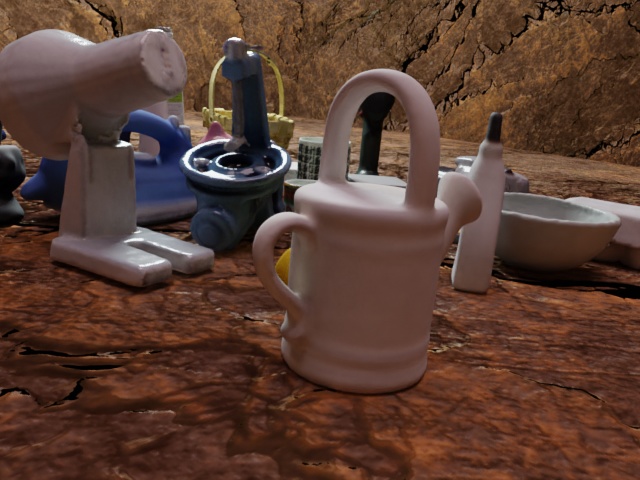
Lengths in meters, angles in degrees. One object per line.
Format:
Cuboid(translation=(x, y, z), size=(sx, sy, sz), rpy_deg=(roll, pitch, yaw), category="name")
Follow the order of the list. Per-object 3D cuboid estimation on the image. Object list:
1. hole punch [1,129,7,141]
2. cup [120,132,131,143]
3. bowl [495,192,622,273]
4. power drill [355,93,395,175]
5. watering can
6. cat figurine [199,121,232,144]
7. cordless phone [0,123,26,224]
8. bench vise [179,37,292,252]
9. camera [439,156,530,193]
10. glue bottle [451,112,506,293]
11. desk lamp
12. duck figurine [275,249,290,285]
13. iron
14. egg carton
Cuboid(translation=(-0.476, -0.106, 0.741), size=(0.101, 0.091, 0.109), rpy_deg=(8, 15, 7), category="hole punch")
Cuboid(translation=(-0.357, -0.143, 0.918), size=(0.117, 0.095, 0.092), rpy_deg=(18, 19, 39), category="cup")
Cuboid(translation=(0.254, -0.005, 0.671), size=(0.167, 0.075, 0.167), rpy_deg=(5, 15, -1), category="bowl")
Cuboid(translation=(0.101, -0.202, 1.092), size=(0.075, 0.208, 0.229), rpy_deg=(6, 15, 0), category="power drill")
Cuboid(translation=(0.036, -0.012, 0.379), size=(0.100, 0.194, 0.173), rpy_deg=(14, 17, 29), category="watering can")
Cuboid(translation=(-0.174, -0.120, 0.856), size=(0.128, 0.118, 0.067), rpy_deg=(-1, 16, -24), category="cat figurine")
Cuboid(translation=(-0.382, -0.106, 0.596), size=(0.094, 0.185, 0.148), rpy_deg=(7, 15, 7), category="cordless phone")
Cuboid(translation=(-0.093, -0.112, 0.658), size=(0.121, 0.220, 0.207), rpy_deg=(4, 15, -6), category="bench vise")
Cuboid(translation=(0.239, -0.086, 0.918), size=(0.144, 0.101, 0.136), rpy_deg=(-5, 18, -34), category="camera")
Cuboid(translation=(0.161, -0.039, 0.570), size=(0.037, 0.173, 0.078), rpy_deg=(8, 15, 9), category="glue bottle")
Cuboid(translation=(-0.197, -0.086, 0.535), size=(0.202, 0.213, 0.118), rpy_deg=(13, 17, 27), category="desk lamp")
Cuboid(translation=(0.005, 0.002, 0.528), size=(0.077, 0.086, 0.105), rpy_deg=(17, 19, 37), category="duck figurine")
Cuboid(translation=(-0.225, -0.099, 0.714), size=(0.118, 0.141, 0.259), rpy_deg=(14, 17, 30), category="iron")
Cuboid(translation=(0.374, -0.012, 0.750), size=(0.149, 0.069, 0.107), rpy_deg=(15, 17, 30), category="egg carton")
